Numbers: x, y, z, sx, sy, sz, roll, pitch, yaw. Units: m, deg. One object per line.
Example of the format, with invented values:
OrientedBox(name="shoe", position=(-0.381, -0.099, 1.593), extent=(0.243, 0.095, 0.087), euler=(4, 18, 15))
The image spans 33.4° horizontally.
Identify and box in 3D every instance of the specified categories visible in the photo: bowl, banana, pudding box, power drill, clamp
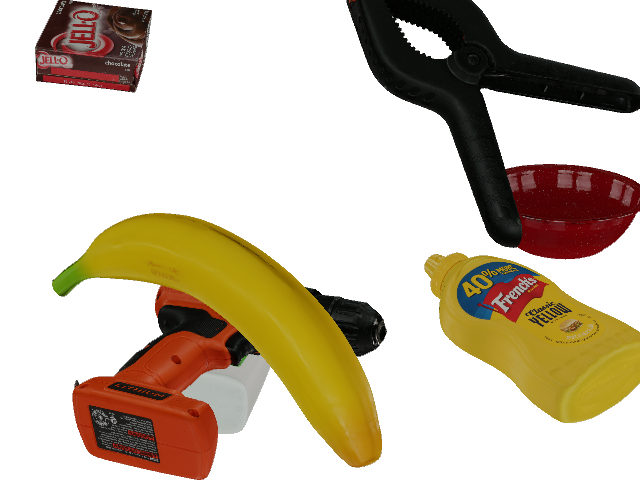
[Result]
OrientedBox(name="bowl", position=(0.234, -0.025, 1.043), extent=(0.162, 0.055, 0.162), euler=(-1, 23, 0))
OrientedBox(name="banana", position=(-0.043, 0.034, 0.521), extent=(0.198, 0.070, 0.037), euler=(27, 15, 25))
OrientedBox(name="pudding box", position=(-0.205, -0.179, 0.975), extent=(0.090, 0.039, 0.113), euler=(7, 32, -6))
OrientedBox(name="power drill", position=(-0.066, 0.087, 0.744), extent=(0.185, 0.057, 0.187), euler=(5, 27, 25))
OrientedBox(name="clamp", position=(0.094, -0.101, 0.703), extent=(0.210, 0.164, 0.036), euler=(35, -29, 5))

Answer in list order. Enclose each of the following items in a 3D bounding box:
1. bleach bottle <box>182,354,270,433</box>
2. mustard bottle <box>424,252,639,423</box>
OrientedBox(name="bleach bottle", position=(-0.099, 0.111, 1.116), extent=(0.102, 0.068, 0.250), euler=(7, 20, 5))
OrientedBox(name="mustard bottle", position=(0.148, 0.060, 0.815), extent=(0.096, 0.058, 0.192), euler=(-24, 39, -28))
